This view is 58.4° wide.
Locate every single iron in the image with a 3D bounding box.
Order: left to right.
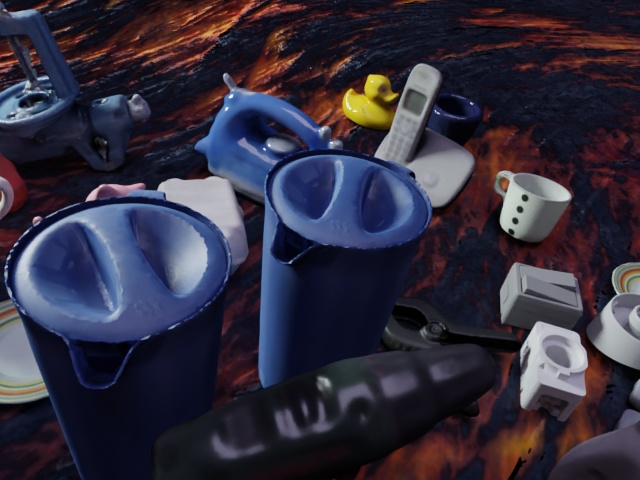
[{"bbox_3d":[-0.044,-0.128,0.797,0.257,0.141,0.119,26,42,17],"label":"iron"}]

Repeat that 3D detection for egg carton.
[{"bbox_3d":[-0.146,-0.018,0.699,0.107,0.069,0.150,-5,42,-19],"label":"egg carton"}]

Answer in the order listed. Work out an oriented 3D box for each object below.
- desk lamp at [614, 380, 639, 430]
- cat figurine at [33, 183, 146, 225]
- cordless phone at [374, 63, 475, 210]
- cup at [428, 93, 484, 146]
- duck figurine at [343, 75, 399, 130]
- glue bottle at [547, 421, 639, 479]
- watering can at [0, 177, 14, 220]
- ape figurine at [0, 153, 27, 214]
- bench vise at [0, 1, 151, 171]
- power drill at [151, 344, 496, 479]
[{"bbox_3d":[0.418,0.158,0.513,0.202,0.213,0.118,32,44,23],"label":"desk lamp"},{"bbox_3d":[-0.250,-0.017,0.636,0.128,0.118,0.067,-14,46,-27],"label":"cat figurine"},{"bbox_3d":[0.163,-0.150,0.838,0.147,0.185,0.094,32,44,23],"label":"cordless phone"},{"bbox_3d":[0.207,-0.192,0.969,0.117,0.095,0.092,37,46,28],"label":"cup"},{"bbox_3d":[0.094,-0.254,1.022,0.104,0.086,0.078,26,42,17],"label":"duck figurine"},{"bbox_3d":[0.254,0.185,0.475,0.037,0.173,0.078,-27,52,-36],"label":"glue bottle"},{"bbox_3d":[-0.407,-0.041,0.567,0.100,0.194,0.173,33,44,24],"label":"watering can"},{"bbox_3d":[-0.400,-0.080,0.694,0.076,0.092,0.078,22,41,13],"label":"ape figurine"},{"bbox_3d":[-0.339,-0.203,0.754,0.208,0.220,0.121,-13,46,-27],"label":"bench vise"},{"bbox_3d":[-0.001,0.163,0.412,0.230,0.208,0.075,-8,43,-21],"label":"power drill"}]
